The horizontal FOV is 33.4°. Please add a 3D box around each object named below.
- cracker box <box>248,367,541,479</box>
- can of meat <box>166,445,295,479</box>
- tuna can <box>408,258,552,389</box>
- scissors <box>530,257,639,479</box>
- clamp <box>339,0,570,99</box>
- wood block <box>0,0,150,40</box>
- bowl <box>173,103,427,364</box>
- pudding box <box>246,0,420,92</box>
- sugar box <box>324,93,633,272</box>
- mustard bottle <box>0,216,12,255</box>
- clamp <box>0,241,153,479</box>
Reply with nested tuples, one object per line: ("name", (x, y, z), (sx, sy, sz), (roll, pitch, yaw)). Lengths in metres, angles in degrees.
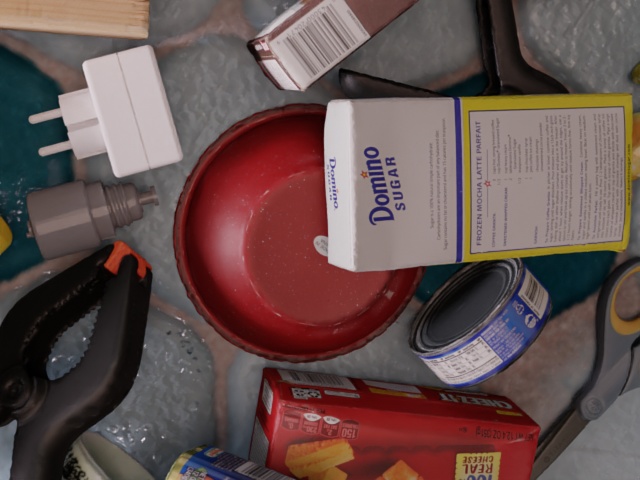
("cracker box", (0.031, 0.197, 0.657), (0.164, 0.072, 0.214), (9, 97, -11))
("can of meat", (-0.045, 0.172, 0.584), (0.084, 0.057, 0.102), (18, 99, 19))
("tuna can", (0.096, 0.048, 0.640), (0.086, 0.086, 0.033), (-44, 105, -2))
("scissors", (0.173, 0.087, 0.696), (0.201, 0.016, 0.096), (-32, 101, -4))
("clamp", (0.095, -0.078, 0.646), (0.120, 0.039, 0.171), (-33, 105, 7))
("wood block", (-0.191, -0.158, 0.554), (0.206, 0.090, 0.091), (3, 99, -11))
("bowl", (-0.004, 0.001, 0.630), (0.162, 0.055, 0.162), (-2, 99, -11))
("pudding box", (0.016, -0.130, 0.596), (0.113, 0.090, 0.039), (-36, 102, -3))
("sugar box", (0.090, -0.035, 0.601), (0.176, 0.048, 0.093), (-3, 97, -18))
("mustard bottle", (-0.258, -0.044, 0.563), (0.191, 0.058, 0.096), (52, 47, -12))
("clamp", (-0.171, 0.090, 0.600), (0.165, 0.036, 0.210), (20, 74, 29))
